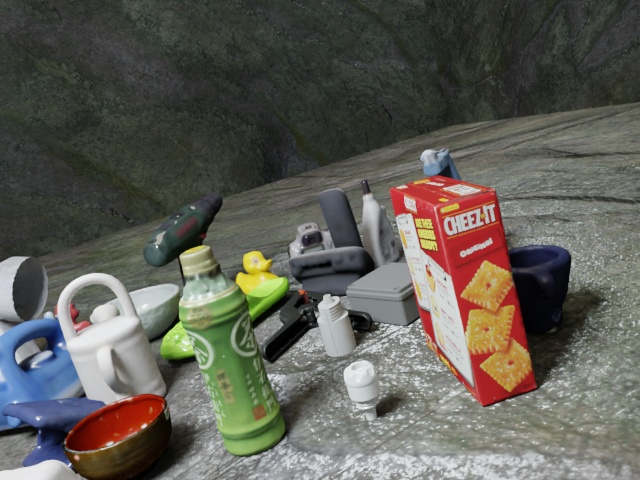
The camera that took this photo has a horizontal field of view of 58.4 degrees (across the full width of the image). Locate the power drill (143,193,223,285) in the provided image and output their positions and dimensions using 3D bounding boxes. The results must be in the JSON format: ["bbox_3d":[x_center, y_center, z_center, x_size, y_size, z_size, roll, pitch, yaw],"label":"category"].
[{"bbox_3d":[-0.245,0.031,1.146,0.075,0.208,0.230,-8,15,29],"label":"power drill"}]

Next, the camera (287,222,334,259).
[{"bbox_3d":[-0.002,0.006,1.213,0.143,0.101,0.136,-17,13,-7],"label":"camera"}]

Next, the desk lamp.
[{"bbox_3d":[-0.600,0.144,1.065,0.203,0.214,0.118,-14,13,6],"label":"desk lamp"}]

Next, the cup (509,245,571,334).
[{"bbox_3d":[0.259,0.066,0.678,0.091,0.095,0.118,-14,13,7],"label":"cup"}]

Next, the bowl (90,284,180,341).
[{"bbox_3d":[-0.331,0.146,1.061,0.167,0.075,0.167,-14,13,4],"label":"bowl"}]

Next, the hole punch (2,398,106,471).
[{"bbox_3d":[-0.311,0.220,0.693,0.108,0.091,0.101,-4,17,40],"label":"hole punch"}]

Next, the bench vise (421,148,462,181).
[{"bbox_3d":[0.214,-0.051,0.939,0.121,0.220,0.208,-10,14,22],"label":"bench vise"}]

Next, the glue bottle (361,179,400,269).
[{"bbox_3d":[0.105,-0.032,1.089,0.037,0.173,0.078,-4,17,39],"label":"glue bottle"}]

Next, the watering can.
[{"bbox_3d":[-0.292,0.138,0.783,0.101,0.194,0.172,-25,16,-36],"label":"watering can"}]

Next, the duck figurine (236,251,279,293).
[{"bbox_3d":[-0.129,0.065,1.145,0.104,0.086,0.078,-6,16,35],"label":"duck figurine"}]

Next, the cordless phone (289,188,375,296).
[{"bbox_3d":[0.009,0.004,1.022,0.147,0.185,0.094,-11,14,19],"label":"cordless phone"}]

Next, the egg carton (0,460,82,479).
[{"bbox_3d":[-0.286,0.266,0.518,0.107,0.069,0.150,-14,13,6],"label":"egg carton"}]

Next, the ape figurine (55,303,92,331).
[{"bbox_3d":[-0.491,0.165,1.127,0.076,0.092,0.077,-24,16,-33],"label":"ape figurine"}]

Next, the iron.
[{"bbox_3d":[-0.427,0.182,0.871,0.118,0.141,0.258,-12,13,12],"label":"iron"}]
